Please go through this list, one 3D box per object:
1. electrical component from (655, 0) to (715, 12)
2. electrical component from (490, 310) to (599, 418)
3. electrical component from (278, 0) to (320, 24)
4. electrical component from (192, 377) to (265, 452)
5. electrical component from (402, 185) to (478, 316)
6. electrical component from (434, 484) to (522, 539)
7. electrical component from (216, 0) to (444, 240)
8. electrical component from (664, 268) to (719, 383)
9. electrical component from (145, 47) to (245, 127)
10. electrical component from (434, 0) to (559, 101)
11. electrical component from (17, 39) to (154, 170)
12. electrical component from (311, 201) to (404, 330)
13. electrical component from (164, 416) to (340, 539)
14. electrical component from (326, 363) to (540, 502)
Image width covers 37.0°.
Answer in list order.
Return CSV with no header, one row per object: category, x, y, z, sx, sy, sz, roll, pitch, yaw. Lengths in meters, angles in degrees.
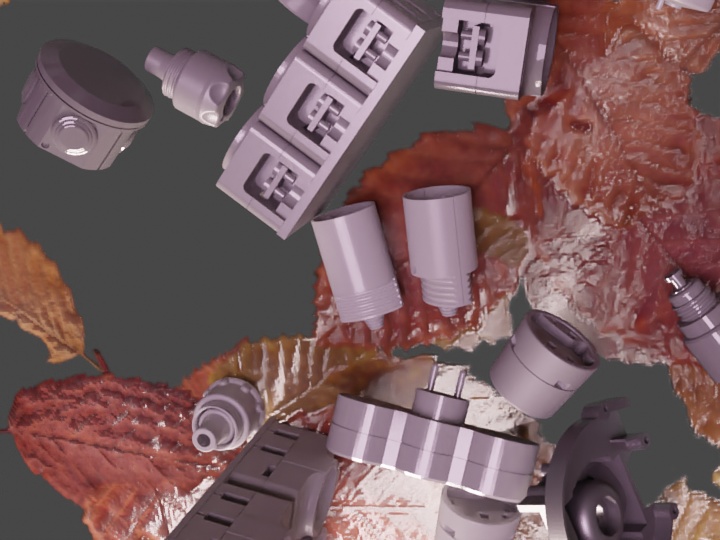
electrical component,0.189,-0.180,0.597,0.040,0.040,0.078,24,111,8
electrical component,0.116,0.061,0.684,0.055,0.055,0.047,35,116,4
electrical component,-0.026,-0.179,0.661,0.040,0.040,0.046,41,107,1
electrical component,-0.097,0.106,0.754,0.048,0.062,0.048,5,107,15
electrical component,0.053,-0.010,0.686,0.043,0.043,0.081,-3,106,17
electrical component,0.078,0.175,0.729,0.055,0.055,0.047,15,113,12
electrical component,-0.018,-0.104,0.653,0.062,0.089,0.150,37,112,3
electrical component,0.213,0.033,0.653,0.040,0.040,0.078,-37,93,22
electrical component,-0.109,-0.124,0.699,0.062,0.043,0.043,29,112,8
electrical component,0.081,-0.129,0.617,0.056,0.089,0.050,11,109,13
electrical component,-0.181,-0.109,0.705,0.080,0.080,0.051,41,118,1
electrical component,0.000,0.000,0.704,0.043,0.043,0.081,-12,102,19
electrical component,-0.069,0.187,0.703,0.060,0.186,0.105,13,109,12
electrical component,0.051,0.100,0.716,0.138,0.052,0.073,13,88,12
